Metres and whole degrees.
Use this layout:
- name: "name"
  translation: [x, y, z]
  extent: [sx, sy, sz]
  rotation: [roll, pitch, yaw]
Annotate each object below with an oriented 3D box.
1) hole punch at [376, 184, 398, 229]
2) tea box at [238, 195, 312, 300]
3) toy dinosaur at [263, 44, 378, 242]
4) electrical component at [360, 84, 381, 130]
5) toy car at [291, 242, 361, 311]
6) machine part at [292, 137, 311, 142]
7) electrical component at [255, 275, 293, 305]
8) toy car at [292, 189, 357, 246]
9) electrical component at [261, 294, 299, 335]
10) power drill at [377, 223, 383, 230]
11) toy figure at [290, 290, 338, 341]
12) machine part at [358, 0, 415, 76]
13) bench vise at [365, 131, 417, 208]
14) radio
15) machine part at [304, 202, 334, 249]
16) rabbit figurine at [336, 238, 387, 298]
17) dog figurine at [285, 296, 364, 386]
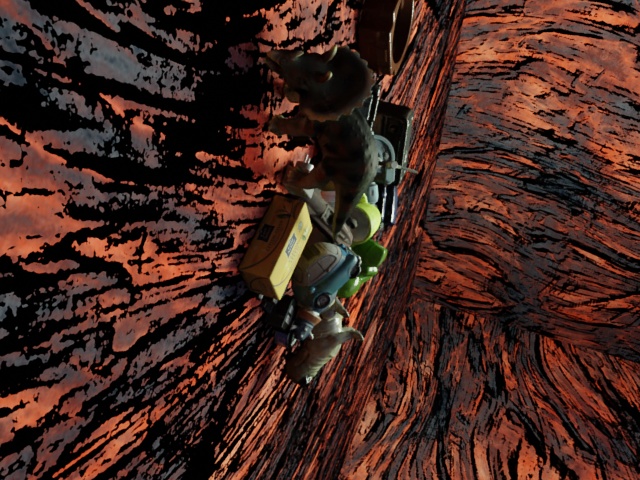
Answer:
- name: "hole punch"
  translation: [0.184, -0.095, 1.506]
  extent: [0.116, 0.092, 0.142]
  rotation: [176, -78, -71]
- name: "tea box"
  translation: [-0.080, 0.014, 1.008]
  extent: [0.098, 0.068, 0.169]
  rotation: [75, 35, -60]
- name: "toy dinosaur"
  translation: [0.032, -0.160, 0.914]
  extent: [0.131, 0.192, 0.404]
  rotation: [-52, 130, -32]
- name: "electrical component"
  translation: [0.100, -0.311, 1.259]
  extent: [0.134, 0.058, 0.114]
  rotation: [-97, -163, -80]
- name: "toy car"
  translation: [0.000, 0.060, 1.110]
  extent: [0.161, 0.109, 0.102]
  rotation: [-39, 127, 0]
- name: "machine part"
  translation: [-0.014, -0.230, 1.057]
  extent: [0.139, 0.039, 0.084]
  rotation: [-51, 157, -57]
- name: "electrical component"
  translation: [-0.093, 0.083, 1.076]
  extent: [0.078, 0.045, 0.102]
  rotation: [36, 65, -42]
- name: "toy car"
  translation: [0.015, -0.045, 1.155]
  extent: [0.202, 0.053, 0.089]
  rotation: [44, 61, -35]
- name: "electrical component"
  translation: [-0.086, 0.150, 1.147]
  extent: [0.119, 0.048, 0.075]
  rotation: [76, 33, -62]
- name: "power drill"
  translation: [0.137, -0.032, 1.660]
  extent: [0.207, 0.086, 0.231]
  rotation: [-64, 160, -45]
- name: "toy figure"
  translation: [-0.013, 0.150, 1.181]
  extent: [0.154, 0.064, 0.058]
  rotation: [-58, 173, -5]
- name: "machine part"
  translation: [0.159, -0.514, 1.283]
  extent: [0.200, 0.087, 0.201]
  rotation: [72, 38, -61]
- name: "bench vise"
  translation: [0.138, -0.172, 1.381]
  extent: [0.241, 0.129, 0.223]
  rotation: [-152, -113, -70]
- name: "radio"
  translation: [0.180, -0.264, 1.493]
  extent: [0.073, 0.131, 0.229]
  rotation: [-59, 158, -46]
- name: "machine part"
  translation: [-0.003, -0.004, 1.229]
  extent: [0.079, 0.079, 0.243]
  rotation: [57, 51, -68]
- name: "rabbit figurine"
  translation: [0.088, 0.070, 1.400]
  extent: [0.170, 0.121, 0.159]
  rotation: [-59, 168, 5]
- name: "dog figurine"
  translation: [-0.020, 0.221, 1.242]
  extent: [0.190, 0.172, 0.121]
  rotation: [-31, 171, -8]
